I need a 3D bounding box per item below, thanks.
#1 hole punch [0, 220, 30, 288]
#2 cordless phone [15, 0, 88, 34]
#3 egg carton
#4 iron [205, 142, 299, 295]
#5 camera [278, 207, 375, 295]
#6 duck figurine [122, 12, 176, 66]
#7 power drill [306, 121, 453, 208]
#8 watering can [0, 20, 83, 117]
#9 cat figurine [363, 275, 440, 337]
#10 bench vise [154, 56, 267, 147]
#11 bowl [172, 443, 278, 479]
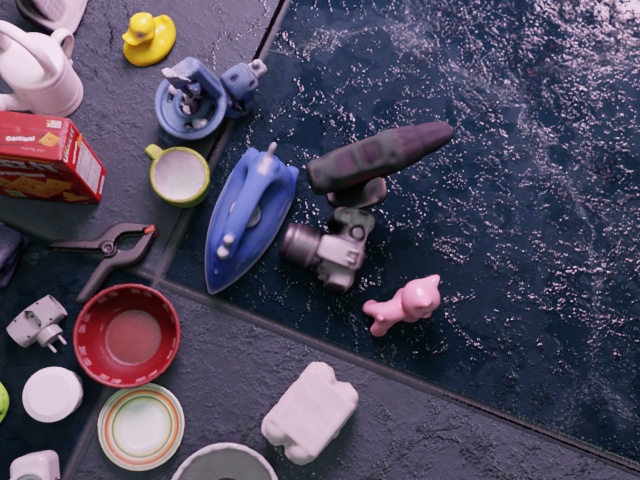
[{"bbox_3d":[-0.529,0.010,0.890,0.108,0.091,0.101,20,76,-3],"label":"hole punch"},{"bbox_3d":[-0.457,-0.445,0.950,0.094,0.185,0.148,11,77,-5],"label":"cordless phone"},{"bbox_3d":[-0.014,0.277,0.914,0.107,0.069,0.150,40,76,2],"label":"egg carton"},{"bbox_3d":[-0.123,-0.036,0.929,0.118,0.141,0.258,24,76,-2],"label":"iron"},{"bbox_3d":[0.009,0.003,0.960,0.137,0.100,0.143,20,76,-3],"label":"camera"},{"bbox_3d":[-0.303,-0.366,1.005,0.077,0.086,0.105,45,76,3],"label":"duck figurine"},{"bbox_3d":[0.085,-0.118,0.941,0.230,0.208,0.075,-19,81,-11],"label":"power drill"},{"bbox_3d":[-0.456,-0.269,0.908,0.101,0.194,0.173,11,77,-5],"label":"watering can"},{"bbox_3d":[0.143,0.108,0.947,0.128,0.117,0.067,-23,82,-12],"label":"cat figurine"},{"bbox_3d":[-0.188,-0.255,0.928,0.121,0.219,0.207,38,76,2],"label":"bench vise"},{"bbox_3d":[-0.145,0.391,0.868,0.167,0.074,0.167,2,78,-7],"label":"bowl"}]
